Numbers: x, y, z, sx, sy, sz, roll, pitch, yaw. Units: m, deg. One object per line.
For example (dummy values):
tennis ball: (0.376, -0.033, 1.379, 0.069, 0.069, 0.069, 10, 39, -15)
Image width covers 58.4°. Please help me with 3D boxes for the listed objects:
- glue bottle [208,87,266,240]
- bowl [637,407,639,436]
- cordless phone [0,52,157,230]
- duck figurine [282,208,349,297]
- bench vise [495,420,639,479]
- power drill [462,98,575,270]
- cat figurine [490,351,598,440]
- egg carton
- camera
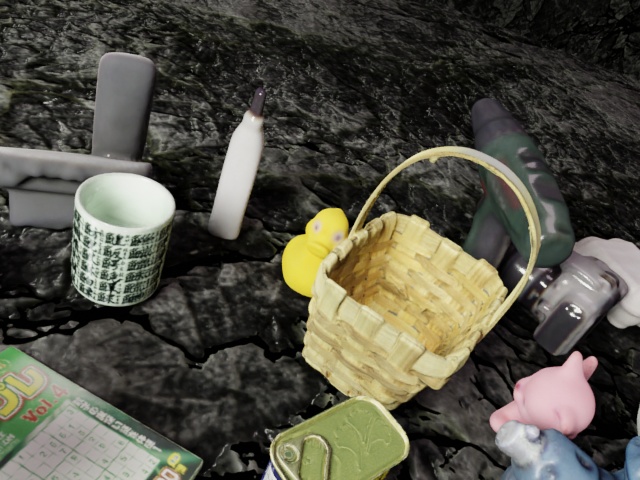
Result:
glue bottle: (-0.084, -0.087, 0.625, 0.037, 0.173, 0.078, 15, 35, -11)
bowl: (0.381, 0.218, 0.565, 0.167, 0.075, 0.167, 15, 35, -11)
cordless phone: (-0.233, -0.103, 0.553, 0.148, 0.185, 0.094, 1, 40, -28)
duck figurine: (0.006, 0.002, 0.633, 0.077, 0.086, 0.105, 26, 35, 5)
bench vise: (0.242, 0.182, 0.407, 0.207, 0.219, 0.121, 15, 35, -10)
power drill: (0.193, -0.027, 0.669, 0.076, 0.208, 0.229, 6, 38, -22)
cat figurine: (0.222, 0.147, 0.532, 0.128, 0.118, 0.067, -17, 51, -43)
egg carton: (0.424, 0.058, 0.807, 0.107, 0.069, 0.150, 3, 39, -26)
camera: (0.297, 0.051, 0.718, 0.144, 0.101, 0.136, -19, 52, -44)
